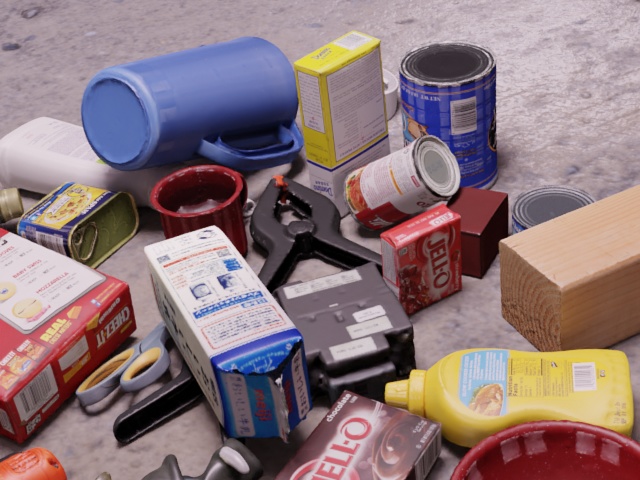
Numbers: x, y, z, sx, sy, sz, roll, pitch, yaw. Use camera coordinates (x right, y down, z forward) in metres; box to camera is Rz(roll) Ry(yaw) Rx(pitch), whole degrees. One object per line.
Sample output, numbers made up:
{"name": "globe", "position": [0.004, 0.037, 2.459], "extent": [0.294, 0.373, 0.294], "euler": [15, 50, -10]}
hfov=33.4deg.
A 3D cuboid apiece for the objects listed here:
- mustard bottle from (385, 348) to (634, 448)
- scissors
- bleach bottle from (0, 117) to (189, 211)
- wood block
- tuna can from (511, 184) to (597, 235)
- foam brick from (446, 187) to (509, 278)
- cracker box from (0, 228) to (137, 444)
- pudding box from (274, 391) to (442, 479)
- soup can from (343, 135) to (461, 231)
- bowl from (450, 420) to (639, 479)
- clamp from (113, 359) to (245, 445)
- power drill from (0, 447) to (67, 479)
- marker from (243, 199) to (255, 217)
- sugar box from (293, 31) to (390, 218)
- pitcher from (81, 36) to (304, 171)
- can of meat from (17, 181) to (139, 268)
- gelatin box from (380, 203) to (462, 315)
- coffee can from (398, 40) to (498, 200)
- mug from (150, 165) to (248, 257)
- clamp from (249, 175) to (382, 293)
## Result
{"name": "mustard bottle", "position": [0.148, 0.126, 0.850], "extent": [0.192, 0.058, 0.096], "euler": [0, 35, 11]}
{"name": "scissors", "position": [-0.137, 0.087, 0.975], "extent": [0.096, 0.016, 0.201], "euler": [-6, 27, 47]}
{"name": "bleach bottle", "position": [-0.243, -0.076, 1.209], "extent": [0.251, 0.068, 0.102], "euler": [16, 39, 27]}
{"name": "wood block", "position": [0.271, 0.020, 0.950], "extent": [0.205, 0.090, 0.091], "euler": [-21, 36, -17]}
{"name": "tuna can", "position": [0.233, -0.018, 1.059], "extent": [0.086, 0.034, 0.086], "euler": [-5, 35, 3]}
{"name": "foam brick", "position": [0.148, -0.009, 1.048], "extent": [0.053, 0.051, 0.078], "euler": [12, 39, 27]}
{"name": "cracker box", "position": [-0.303, 0.075, 0.976], "extent": [0.214, 0.072, 0.164], "euler": [20, 46, 24]}
{"name": "pudding box", "position": [0.030, 0.175, 0.819], "extent": [0.090, 0.039, 0.113], "euler": [16, 41, 30]}
{"name": "soup can", "position": [0.082, -0.057, 1.074], "extent": [0.102, 0.068, 0.068], "euler": [-25, 18, 43]}
{"name": "bowl", "position": [0.169, 0.201, 0.742], "extent": [0.162, 0.055, 0.162], "euler": [-5, 35, 3]}
{"name": "clamp", "position": [-0.084, 0.123, 0.916], "extent": [0.120, 0.039, 0.171], "euler": [15, 45, 28]}
{"name": "power drill", "position": [-0.310, 0.195, 0.818], "extent": [0.184, 0.057, 0.188], "euler": [-26, 31, -31]}
{"name": "marker", "position": [-0.116, -0.056, 1.194], "extent": [0.020, 0.020, 0.121], "euler": [-30, 41, -29]}
{"name": "sugar box", "position": [0.027, -0.119, 1.118], "extent": [0.093, 0.176, 0.048], "euler": [-33, 44, -33]}
{"name": "pitcher", "position": [-0.133, -0.141, 1.166], "extent": [0.149, 0.145, 0.242], "euler": [1, 14, 34]}
{"name": "can of meat", "position": [-0.258, -0.017, 1.133], "extent": [0.084, 0.057, 0.102], "euler": [13, 39, 30]}
{"name": "gelatin box", "position": [0.094, 0.020, 0.983], "extent": [0.073, 0.089, 0.030], "euler": [-24, 41, -22]}
{"name": "coffee can", "position": [0.138, -0.128, 1.140], "extent": [0.103, 0.140, 0.103], "euler": [-5, 35, 3]}
{"name": "mug", "position": [-0.113, -0.025, 1.093], "extent": [0.093, 0.081, 0.117], "euler": [14, 41, 28]}
{"name": "clamp", "position": [-0.007, 0.001, 1.075], "extent": [0.164, 0.036, 0.210], "euler": [-9, 39, -4]}
